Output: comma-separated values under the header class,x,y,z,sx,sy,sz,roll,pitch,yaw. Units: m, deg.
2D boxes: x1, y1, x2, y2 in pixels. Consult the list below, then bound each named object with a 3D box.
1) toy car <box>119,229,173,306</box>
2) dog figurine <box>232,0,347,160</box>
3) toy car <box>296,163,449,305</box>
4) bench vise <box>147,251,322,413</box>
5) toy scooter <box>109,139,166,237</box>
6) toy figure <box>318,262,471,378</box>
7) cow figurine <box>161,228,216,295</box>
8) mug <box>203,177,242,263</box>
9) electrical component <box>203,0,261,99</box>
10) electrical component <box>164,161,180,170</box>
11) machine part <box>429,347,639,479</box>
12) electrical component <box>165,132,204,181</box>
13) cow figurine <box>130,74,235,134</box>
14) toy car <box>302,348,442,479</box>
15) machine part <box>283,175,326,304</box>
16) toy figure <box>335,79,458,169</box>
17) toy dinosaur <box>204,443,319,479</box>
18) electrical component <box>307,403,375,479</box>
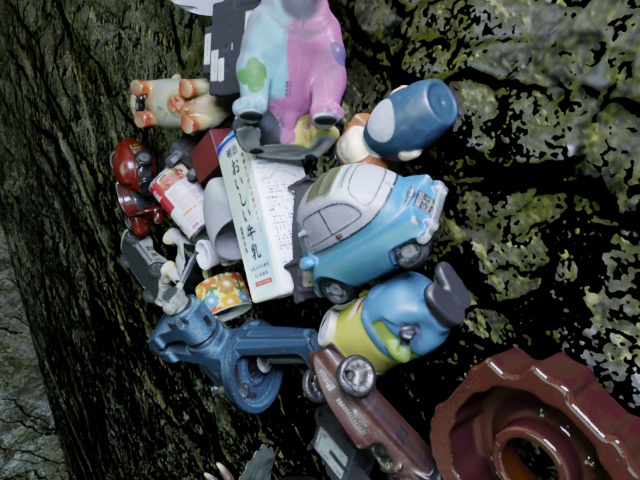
class,x,y,z,sx,sy,sz,roll,pitch,yaw
toy car,-0.334,0.048,1.041,0.202,0.056,0.073,42,123,36
dog figurine,-0.028,-0.207,0.546,0.191,0.108,0.219,125,148,-79
toy car,0.032,-0.017,0.496,0.103,0.109,0.162,40,141,-18
bench vise,-0.089,0.133,0.680,0.241,0.129,0.223,-6,119,29
toy scooter,-0.322,-0.089,0.975,0.135,0.075,0.183,18,116,49
toy figure,0.067,0.086,0.523,0.180,0.082,0.089,-31,77,47
cow figurine,-0.208,0.062,0.878,0.098,0.068,0.167,36,127,34
mug,-0.123,-0.029,0.742,0.107,0.081,0.109,62,146,38
electrical component,-0.091,-0.229,0.653,0.134,0.058,0.114,19,106,49
electrical component,-0.227,-0.101,0.880,0.078,0.045,0.102,38,136,4
machine part,0.175,0.175,0.428,0.180,0.056,0.179,15,110,48
electrical component,-0.187,-0.128,0.802,0.063,0.094,0.021,34,132,-5
cow figurine,-0.205,-0.199,0.779,0.195,0.127,0.085,11,109,35
toy car,0.058,0.187,0.525,0.202,0.053,0.089,48,148,-7
machine part,-0.001,-0.002,0.598,0.039,0.084,0.139,145,119,-71
toy figure,0.059,-0.099,0.507,0.154,0.057,0.064,-23,42,53
toy dinosaur,-0.017,0.367,0.677,0.405,0.131,0.192,-19,84,46
electrical component,0.039,0.249,0.622,0.119,0.048,0.074,33,124,42
